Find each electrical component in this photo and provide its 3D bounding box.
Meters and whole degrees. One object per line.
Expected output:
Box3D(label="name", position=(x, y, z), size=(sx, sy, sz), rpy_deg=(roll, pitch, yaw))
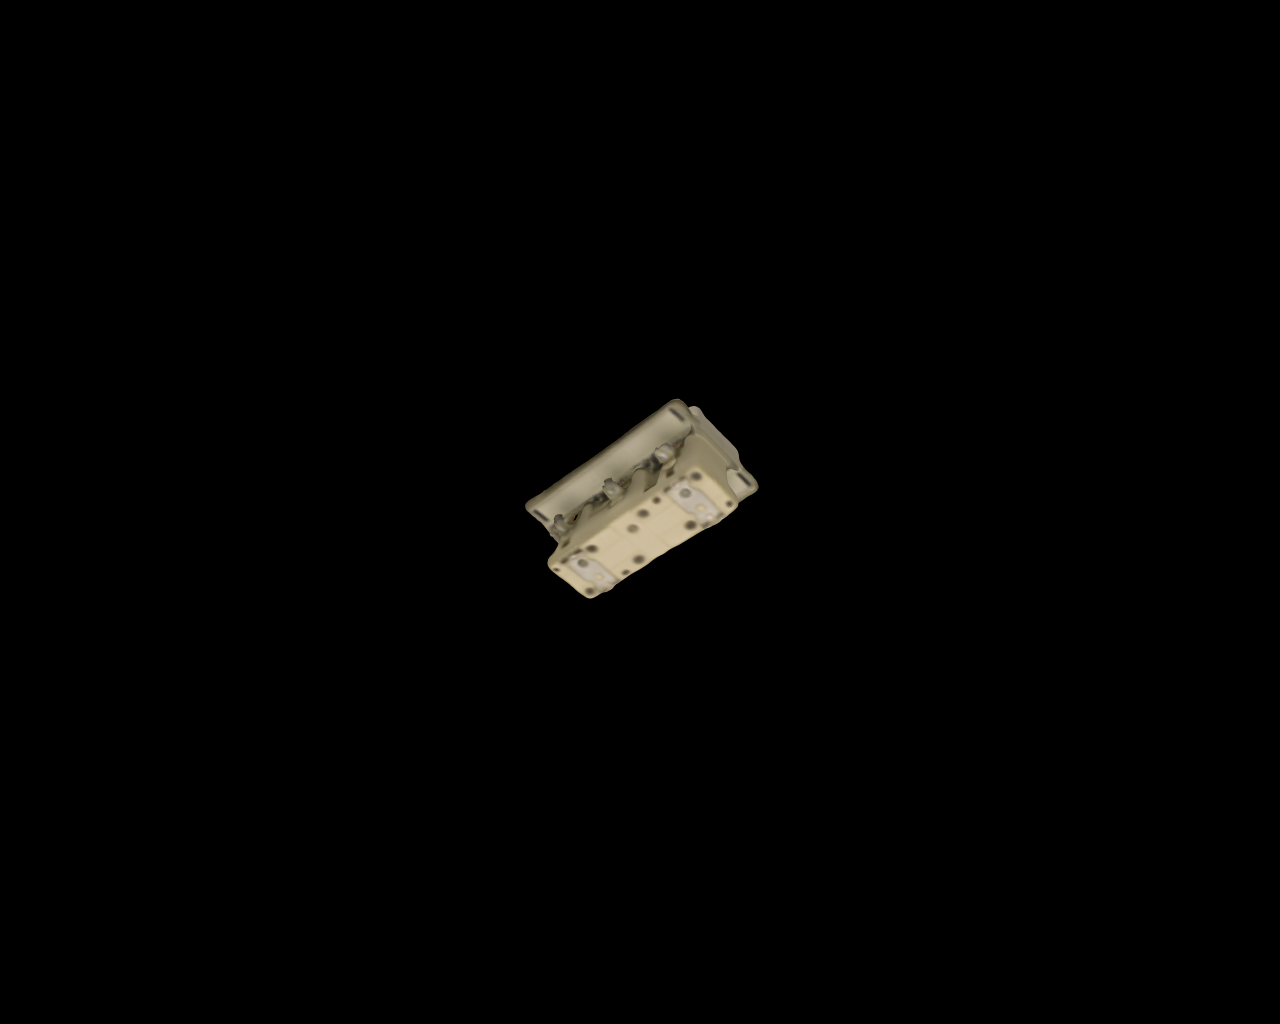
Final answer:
Box3D(label="electrical component", position=(0.001, -0.003, 0.650), size=(0.121, 0.063, 0.078), rpy_deg=(-33, -58, 24))
